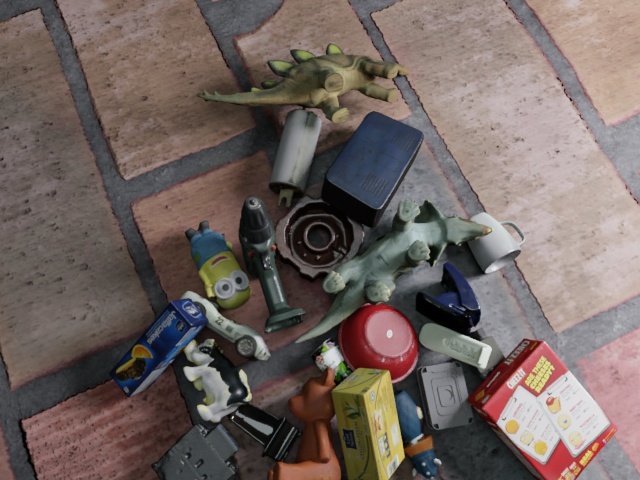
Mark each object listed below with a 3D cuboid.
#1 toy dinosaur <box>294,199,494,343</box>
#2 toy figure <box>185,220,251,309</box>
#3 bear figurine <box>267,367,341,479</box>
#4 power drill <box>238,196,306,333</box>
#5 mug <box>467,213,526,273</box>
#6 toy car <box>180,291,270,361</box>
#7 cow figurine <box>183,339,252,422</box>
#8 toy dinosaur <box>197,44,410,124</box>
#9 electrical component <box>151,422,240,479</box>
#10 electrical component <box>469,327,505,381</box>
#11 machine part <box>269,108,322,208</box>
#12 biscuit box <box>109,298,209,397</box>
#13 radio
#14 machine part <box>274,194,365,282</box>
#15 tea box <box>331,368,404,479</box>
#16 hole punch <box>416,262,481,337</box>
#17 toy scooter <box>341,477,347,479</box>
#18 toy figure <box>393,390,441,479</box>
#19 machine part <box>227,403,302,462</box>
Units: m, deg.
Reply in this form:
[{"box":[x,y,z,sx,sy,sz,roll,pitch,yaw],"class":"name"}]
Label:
[{"box":[0.119,0.050,1.009,0.405,0.192,0.131,-37,74,4],"class":"toy dinosaur"},{"box":[-0.195,0.050,1.046,0.082,0.089,0.180,-37,68,3],"class":"toy figure"},{"box":[-0.024,0.325,0.923,0.132,0.120,0.196,2,63,-14],"class":"bear figurine"},{"box":[-0.095,0.055,0.959,0.086,0.232,0.207,-22,72,-14],"class":"power drill"},{"box":[0.342,-0.005,1.061,0.109,0.080,0.107,-30,67,-3],"class":"mug"},{"box":[-0.178,0.164,1.013,0.202,0.073,0.056,31,77,9],"class":"toy car"},{"box":[-0.192,0.238,0.980,0.098,0.068,0.167,-29,59,-2],"class":"cow figurine"},{"box":[-0.006,-0.320,1.098,0.471,0.104,0.199,-19,41,-30],"class":"toy dinosaur"},{"box":[-0.212,0.395,0.956,0.134,0.058,0.115,-42,80,-11],"class":"electrical component"},{"box":[0.311,0.218,1.009,0.078,0.045,0.102,-29,75,-16],"class":"electrical component"},{"box":[-0.051,-0.179,1.113,0.079,0.079,0.243,11,75,3],"class":"machine part"},{"box":[-0.291,0.192,0.970,0.063,0.059,0.202,46,105,12],"class":"biscuit box"},{"box":[0.105,-0.148,1.078,0.131,0.073,0.229,28,59,8],"class":"radio"},{"box":[-0.002,-0.003,1.073,0.179,0.056,0.179,0,73,-1],"class":"machine part"},{"box":[0.084,0.317,0.920,0.068,0.098,0.169,-6,98,34],"class":"tea box"},{"box":[0.250,0.114,1.003,0.116,0.142,0.092,33,72,21],"class":"hole punch"},{"box":[-0.023,0.488,0.919,0.135,0.075,0.184,16,71,4],"class":"toy scooter"},{"box":[0.169,0.349,0.968,0.058,0.064,0.154,-16,76,-44],"class":"toy figure"},{"box":[-0.108,0.341,0.981,0.139,0.039,0.084,34,81,8],"class":"machine part"}]
